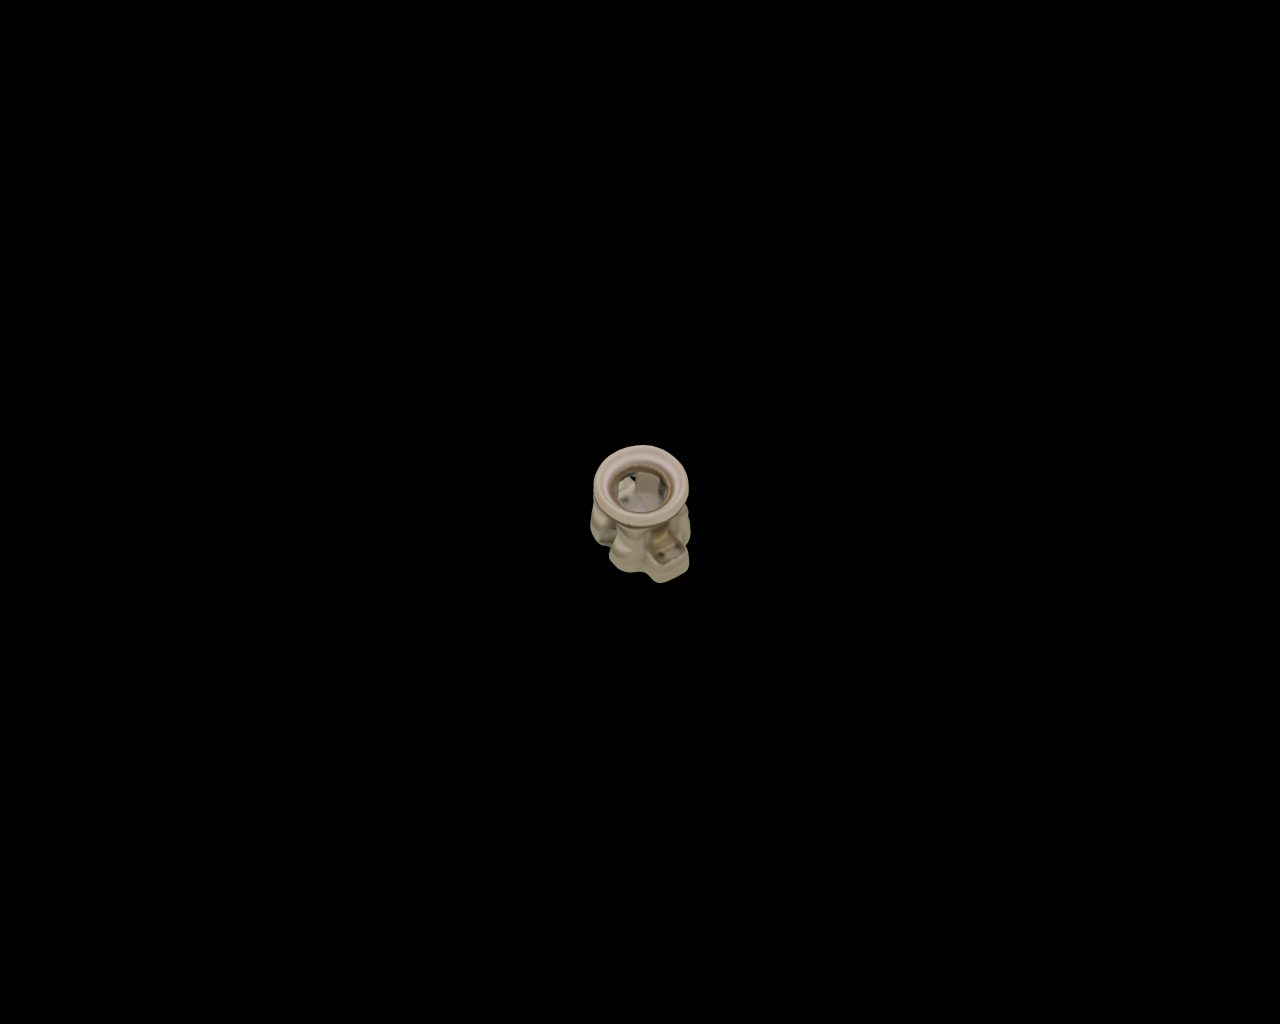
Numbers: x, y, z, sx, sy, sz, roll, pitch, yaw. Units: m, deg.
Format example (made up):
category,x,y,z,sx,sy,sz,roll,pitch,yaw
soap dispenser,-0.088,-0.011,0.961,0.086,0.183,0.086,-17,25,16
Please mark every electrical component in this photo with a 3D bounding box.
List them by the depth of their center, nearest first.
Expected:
category,x,y,z,sx,sy,sz,roll,pitch,yaw
electrical component,0.001,-0.003,0.650,0.058,0.078,0.056,-27,-32,-18
